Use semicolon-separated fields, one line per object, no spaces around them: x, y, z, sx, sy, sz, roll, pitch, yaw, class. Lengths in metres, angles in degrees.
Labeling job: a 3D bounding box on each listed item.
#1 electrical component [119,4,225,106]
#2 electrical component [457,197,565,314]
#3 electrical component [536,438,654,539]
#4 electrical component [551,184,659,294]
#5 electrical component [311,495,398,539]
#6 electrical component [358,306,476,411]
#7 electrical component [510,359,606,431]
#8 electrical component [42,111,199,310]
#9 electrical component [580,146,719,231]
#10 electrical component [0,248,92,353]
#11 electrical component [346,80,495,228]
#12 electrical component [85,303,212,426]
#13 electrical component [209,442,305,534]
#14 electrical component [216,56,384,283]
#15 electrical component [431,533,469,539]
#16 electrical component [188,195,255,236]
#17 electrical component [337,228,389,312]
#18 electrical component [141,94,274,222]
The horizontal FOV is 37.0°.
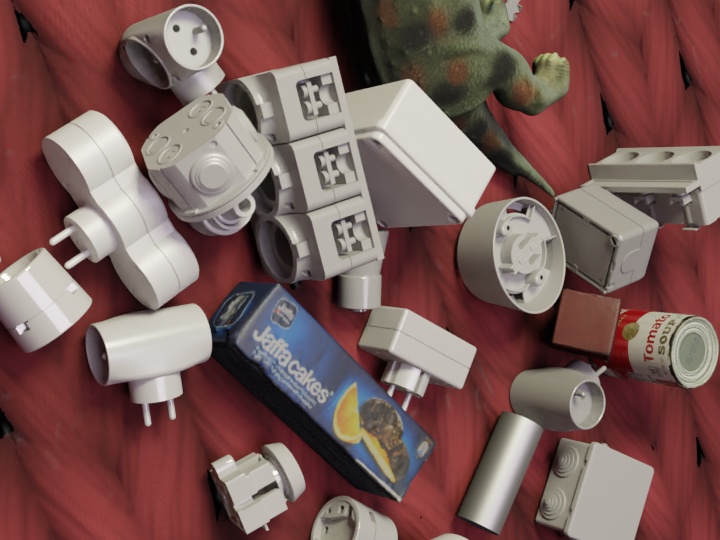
-0.121;-0.140;0.743;0.044;0.077;0.079;-48;116;-23;electrical component
0.134;-0.013;0.929;0.099;0.064;0.099;-2;93;-34;electrical component
0.218;0.211;1.006;0.100;0.048;0.099;26;78;-32;electrical component
0.213;-0.033;0.968;0.061;0.096;0.061;-19;132;-32;electrical component
-0.003;0.213;0.853;0.047;0.055;0.055;31;75;-35;electrical component
0.041;0.080;0.880;0.083;0.047;0.075;30;76;-31;electrical component
0.188;0.106;0.963;0.079;0.077;0.043;-32;109;-29;electrical component
-0.174;-0.030;0.727;0.074;0.052;0.138;-39;112;-27;electrical component
0.277;-0.076;0.988;0.079;0.121;0.063;-28;109;-30;electrical component
-0.212;0.019;0.703;0.055;0.055;0.047;-44;111;-25;electrical component
0.028;-0.086;0.828;0.109;0.109;0.056;41;67;-28;electrical component
-0.146;0.069;0.755;0.077;0.044;0.079;-12;99;-33;electrical component
-0.075;0.161;0.808;0.055;0.048;0.066;-26;106;-22;electrical component
-0.048;-0.071;0.787;0.062;0.089;0.150;-21;104;-32;electrical component
0.070;0.268;0.882;0.064;0.099;0.099;-21;104;-38;electrical component
-0.097;-0.046;0.772;0.043;0.062;0.043;-2;93;-34;electrical component
0.000;0.000;0.854;0.044;0.044;0.065;-3;99;-34;electrical component
-0.103;-0.075;0.719;0.080;0.080;0.051;-51;128;-21;electrical component
